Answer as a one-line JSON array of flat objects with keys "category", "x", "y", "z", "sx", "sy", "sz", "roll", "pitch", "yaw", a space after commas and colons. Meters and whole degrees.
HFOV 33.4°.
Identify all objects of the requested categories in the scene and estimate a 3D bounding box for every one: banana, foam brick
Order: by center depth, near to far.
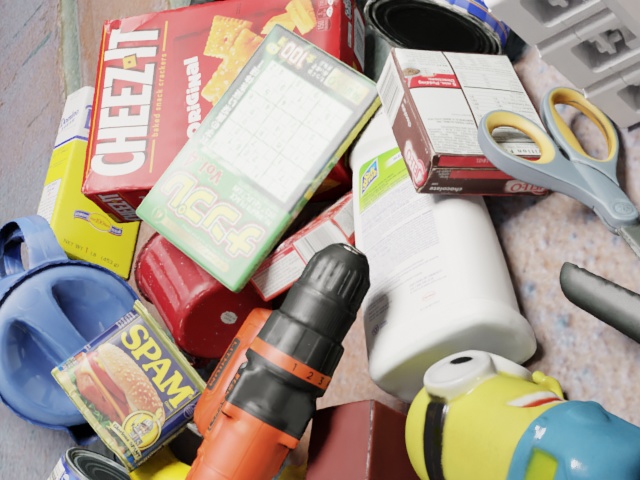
[{"category": "foam brick", "x": 0.036, "y": 0.134, "z": 0.639, "sx": 0.051, "sy": 0.078, "sz": 0.053, "roll": -16, "pitch": 56, "yaw": 41}, {"category": "banana", "x": -0.124, "y": 0.163, "z": 0.843, "sx": 0.069, "sy": 0.037, "sz": 0.198, "roll": -36, "pitch": 37, "yaw": -16}]

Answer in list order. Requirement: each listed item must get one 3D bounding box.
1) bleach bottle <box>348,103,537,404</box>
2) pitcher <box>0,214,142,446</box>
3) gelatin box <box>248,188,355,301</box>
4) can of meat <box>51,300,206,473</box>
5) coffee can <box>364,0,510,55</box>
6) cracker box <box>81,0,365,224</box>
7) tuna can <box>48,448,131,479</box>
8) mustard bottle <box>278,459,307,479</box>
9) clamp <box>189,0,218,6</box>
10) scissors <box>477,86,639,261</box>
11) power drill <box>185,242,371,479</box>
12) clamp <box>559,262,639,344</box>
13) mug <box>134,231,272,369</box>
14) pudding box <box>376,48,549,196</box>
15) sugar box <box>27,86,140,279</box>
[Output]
[{"category": "bleach bottle", "x": 0.069, "y": -0.020, "z": 0.712, "sx": 0.103, "sy": 0.068, "sz": 0.251, "roll": -32, "pitch": 43, "yaw": 29}, {"category": "pitcher", "x": -0.249, "y": 0.075, "z": 0.931, "sx": 0.243, "sy": 0.144, "sz": 0.149, "roll": -4, "pitch": 57, "yaw": 62}, {"category": "gelatin box", "x": -0.005, "y": 0.001, "z": 0.779, "sx": 0.089, "sy": 0.030, "sz": 0.073, "roll": -33, "pitch": 7, "yaw": 31}, {"category": "can of meat", "x": -0.139, "y": 0.111, "z": 0.803, "sx": 0.084, "sy": 0.102, "sz": 0.057, "roll": -38, "pitch": -7, "yaw": -13}, {"category": "coffee can", "x": 0.102, "y": -0.207, "z": 0.757, "sx": 0.103, "sy": 0.102, "sz": 0.140, "roll": 7, "pitch": 73, "yaw": 51}, {"category": "cracker box", "x": -0.075, "y": -0.108, "z": 0.848, "sx": 0.214, "sy": 0.072, "sz": 0.164, "roll": -5, "pitch": 67, "yaw": 18}, {"category": "tuna can", "x": -0.169, "y": 0.198, "z": 0.828, "sx": 0.086, "sy": 0.086, "sz": 0.034, "roll": 32, "pitch": 91, "yaw": 53}, {"category": "mustard bottle", "x": -0.044, "y": 0.220, "z": 0.692, "sx": 0.191, "sy": 0.058, "sz": 0.096, "roll": -59, "pitch": 32, "yaw": 4}, {"category": "clamp", "x": -0.108, "y": -0.207, "z": 1.000, "sx": 0.039, "sy": 0.120, "sz": 0.171, "roll": 6, "pitch": 64, "yaw": 12}, {"category": "scissors", "x": 0.150, "y": -0.018, "z": 0.609, "sx": 0.016, "sy": 0.096, "sz": 0.202, "roll": 99, "pitch": 166, "yaw": -47}, {"category": "power drill", "x": -0.032, "y": 0.086, "z": 0.693, "sx": 0.184, "sy": 0.057, "sz": 0.188, "roll": -59, "pitch": 3, "yaw": -5}, {"category": "clamp", "x": 0.224, "y": 0.052, "z": 0.498, "sx": 0.165, "sy": 0.036, "sz": 0.210, "roll": -35, "pitch": 51, "yaw": 16}, {"category": "mug", "x": -0.092, "y": 0.050, "z": 0.840, "sx": 0.082, "sy": 0.093, "sz": 0.117, "roll": 51, "pitch": 131, "yaw": 46}, {"category": "pudding box", "x": 0.094, "y": -0.077, "z": 0.693, "sx": 0.039, "sy": 0.090, "sz": 0.113, "roll": 108, "pitch": 156, "yaw": -44}, {"category": "sugar box", "x": -0.216, "y": -0.054, "z": 1.035, "sx": 0.048, "sy": 0.093, "sz": 0.176, "roll": -16, "pitch": 56, "yaw": 43}]
